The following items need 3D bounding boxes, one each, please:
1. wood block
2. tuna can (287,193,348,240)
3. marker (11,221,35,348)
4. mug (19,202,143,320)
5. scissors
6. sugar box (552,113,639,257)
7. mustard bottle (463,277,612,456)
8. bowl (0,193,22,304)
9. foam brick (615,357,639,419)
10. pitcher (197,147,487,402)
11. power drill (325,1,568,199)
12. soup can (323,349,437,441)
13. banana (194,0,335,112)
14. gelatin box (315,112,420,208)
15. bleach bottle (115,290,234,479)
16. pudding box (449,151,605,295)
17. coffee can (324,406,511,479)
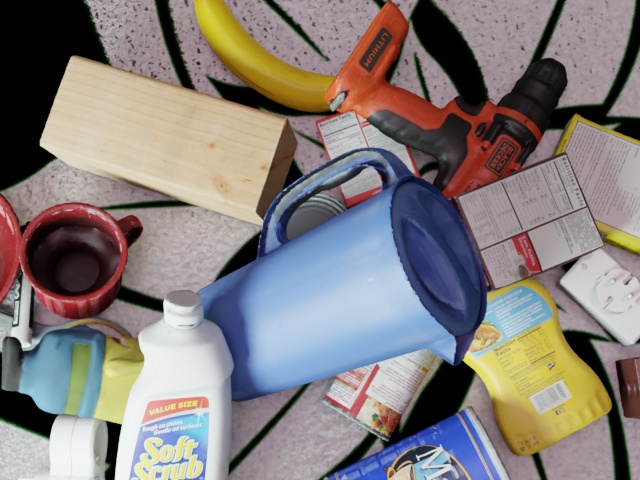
[{"bbox_3d":[-0.135,-0.089,0.978,0.206,0.091,0.090,17,82,8],"label":"wood block"},{"bbox_3d":[-0.006,0.001,0.980,0.086,0.033,0.086,-1,81,5],"label":"tuna can"},{"bbox_3d":[-0.274,0.040,0.996,0.020,0.020,0.121,-3,69,5],"label":"marker"},{"bbox_3d":[-0.211,0.017,0.967,0.117,0.081,0.093,-38,80,-20],"label":"mug"},{"bbox_3d":[-0.273,0.103,0.997,0.202,0.016,0.096,7,81,7],"label":"scissors"},{"bbox_3d":[0.288,-0.036,0.954,0.176,0.048,0.093,25,84,5],"label":"sugar box"},{"bbox_3d":[0.168,0.086,0.938,0.096,0.058,0.192,-28,79,-3],"label":"mustard bottle"},{"bbox_3d":[-0.346,0.023,0.989,0.162,0.055,0.162,-2,70,5],"label":"bowl"},{"bbox_3d":[0.289,0.125,0.911,0.051,0.078,0.053,-6,81,3],"label":"foam brick"},{"bbox_3d":[0.002,0.041,0.885,0.243,0.145,0.149,-24,37,32],"label":"pitcher"},{"bbox_3d":[0.114,-0.129,0.957,0.187,0.057,0.184,35,75,-4],"label":"power drill"},{"bbox_3d":[0.057,0.115,0.938,0.068,0.068,0.102,30,84,9],"label":"soup can"},{"bbox_3d":[-0.048,-0.172,1.013,0.198,0.037,0.069,29,67,8],"label":"banana"},{"bbox_3d":[0.044,-0.081,0.991,0.073,0.030,0.089,-21,82,2],"label":"gelatin box"},{"bbox_3d":[-0.125,0.156,0.884,0.102,0.068,0.251,7,117,3],"label":"bleach bottle"},{"bbox_3d":[0.173,-0.014,0.909,0.113,0.039,0.090,-21,86,-13],"label":"pudding box"},{"bbox_3d":[0.088,0.217,0.902,0.140,0.103,0.103,-26,80,1],"label":"coffee can"}]
